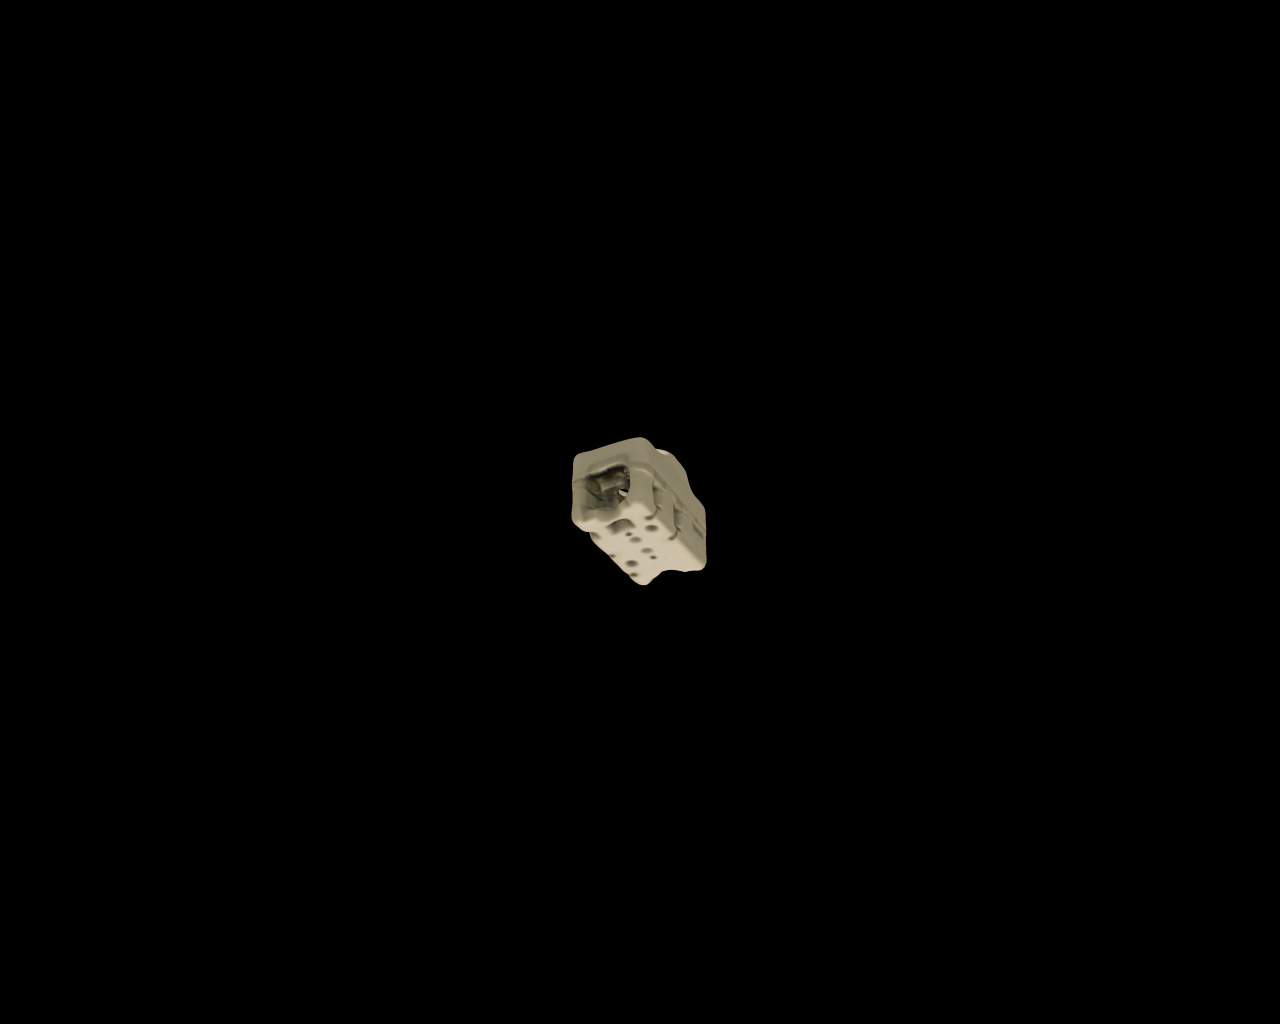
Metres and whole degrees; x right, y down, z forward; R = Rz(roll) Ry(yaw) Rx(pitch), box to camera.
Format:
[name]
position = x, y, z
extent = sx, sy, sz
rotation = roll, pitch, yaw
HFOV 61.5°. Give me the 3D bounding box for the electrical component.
[electrical component]
position = 0.001, -0.003, 0.650
extent = 0.050, 0.056, 0.089
rotation = -16, -37, 22
